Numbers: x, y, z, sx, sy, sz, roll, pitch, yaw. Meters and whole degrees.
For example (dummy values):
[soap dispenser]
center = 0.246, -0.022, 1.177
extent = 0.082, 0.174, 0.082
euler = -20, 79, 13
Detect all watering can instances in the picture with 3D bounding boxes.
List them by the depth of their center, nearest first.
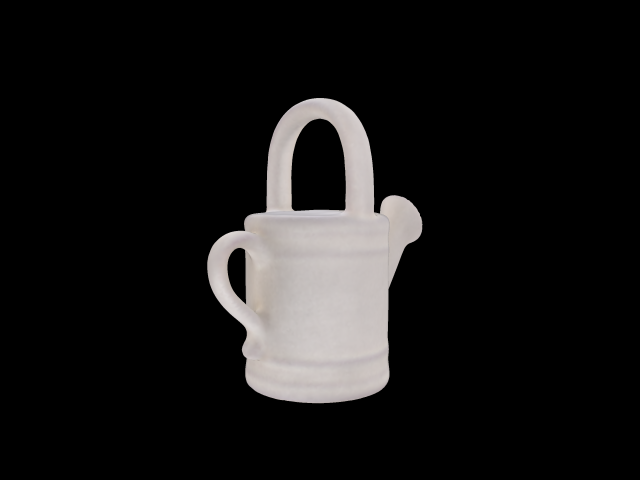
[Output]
[watering can]
center = 0.002, 0.001, 0.402
extent = 0.100, 0.194, 0.173
euler = 2, 5, 27
